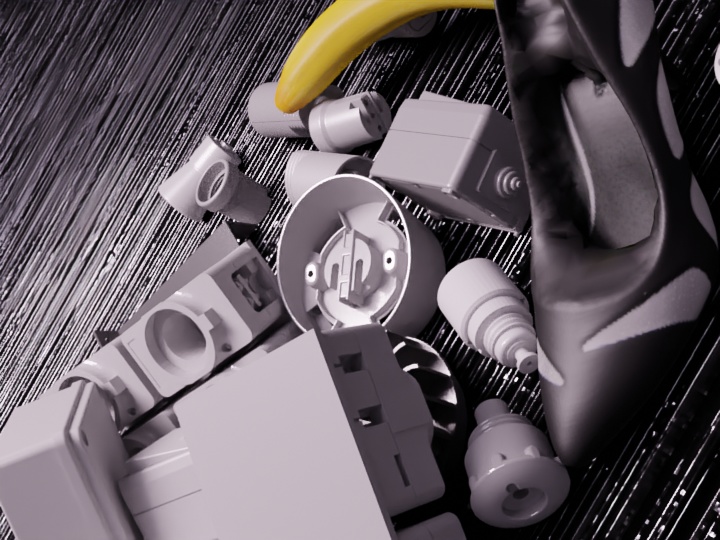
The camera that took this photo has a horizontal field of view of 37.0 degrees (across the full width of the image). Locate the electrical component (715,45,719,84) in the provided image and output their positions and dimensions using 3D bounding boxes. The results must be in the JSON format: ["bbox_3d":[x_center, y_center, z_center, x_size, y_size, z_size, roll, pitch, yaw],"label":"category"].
[{"bbox_3d":[0.194,-0.090,0.486,0.055,0.047,0.055,-30,46,36],"label":"electrical component"}]

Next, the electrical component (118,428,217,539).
[{"bbox_3d":[-0.081,0.116,0.616,0.096,0.062,0.061,-26,92,30],"label":"electrical component"}]

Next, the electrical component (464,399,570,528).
[{"bbox_3d":[0.071,0.090,0.521,0.048,0.048,0.062,-45,32,22],"label":"electrical component"}]

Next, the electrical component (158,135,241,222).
[{"bbox_3d":[-0.129,-0.078,0.888,0.065,0.044,0.044,-49,37,9],"label":"electrical component"}]

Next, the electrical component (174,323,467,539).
[{"bbox_3d":[-0.006,0.131,0.517,0.105,0.060,0.186,-30,74,36],"label":"electrical component"}]

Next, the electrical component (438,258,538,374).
[{"bbox_3d":[0.071,0.026,0.566,0.040,0.040,0.078,-51,37,14],"label":"electrical component"}]

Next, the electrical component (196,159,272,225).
[{"bbox_3d":[-0.096,-0.058,0.827,0.040,0.046,0.040,-30,46,36],"label":"electrical component"}]

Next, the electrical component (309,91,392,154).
[{"bbox_3d":[-0.006,-0.103,0.753,0.046,0.040,0.040,-10,59,42],"label":"electrical component"}]

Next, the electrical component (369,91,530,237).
[{"bbox_3d":[0.063,-0.063,0.618,0.096,0.062,0.061,17,81,54],"label":"electrical component"}]

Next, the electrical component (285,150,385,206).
[{"bbox_3d":[-0.024,-0.059,0.740,0.081,0.043,0.043,14,78,54],"label":"electrical component"}]

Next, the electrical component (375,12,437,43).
[{"bbox_3d":[0.023,-0.184,0.770,0.065,0.044,0.044,13,77,49],"label":"electrical component"}]

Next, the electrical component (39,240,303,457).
[{"bbox_3d":[-0.115,0.078,0.694,0.186,0.105,0.060,-34,4,33],"label":"electrical component"}]

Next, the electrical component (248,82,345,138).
[{"bbox_3d":[-0.045,-0.121,0.809,0.081,0.043,0.043,8,73,53],"label":"electrical component"}]

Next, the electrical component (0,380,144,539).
[{"bbox_3d":[-0.168,0.134,0.638,0.056,0.108,0.108,-21,13,-4],"label":"electrical component"}]

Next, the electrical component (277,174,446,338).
[{"bbox_3d":[0.000,0.000,0.646,0.099,0.064,0.099,-16,63,33],"label":"electrical component"}]
